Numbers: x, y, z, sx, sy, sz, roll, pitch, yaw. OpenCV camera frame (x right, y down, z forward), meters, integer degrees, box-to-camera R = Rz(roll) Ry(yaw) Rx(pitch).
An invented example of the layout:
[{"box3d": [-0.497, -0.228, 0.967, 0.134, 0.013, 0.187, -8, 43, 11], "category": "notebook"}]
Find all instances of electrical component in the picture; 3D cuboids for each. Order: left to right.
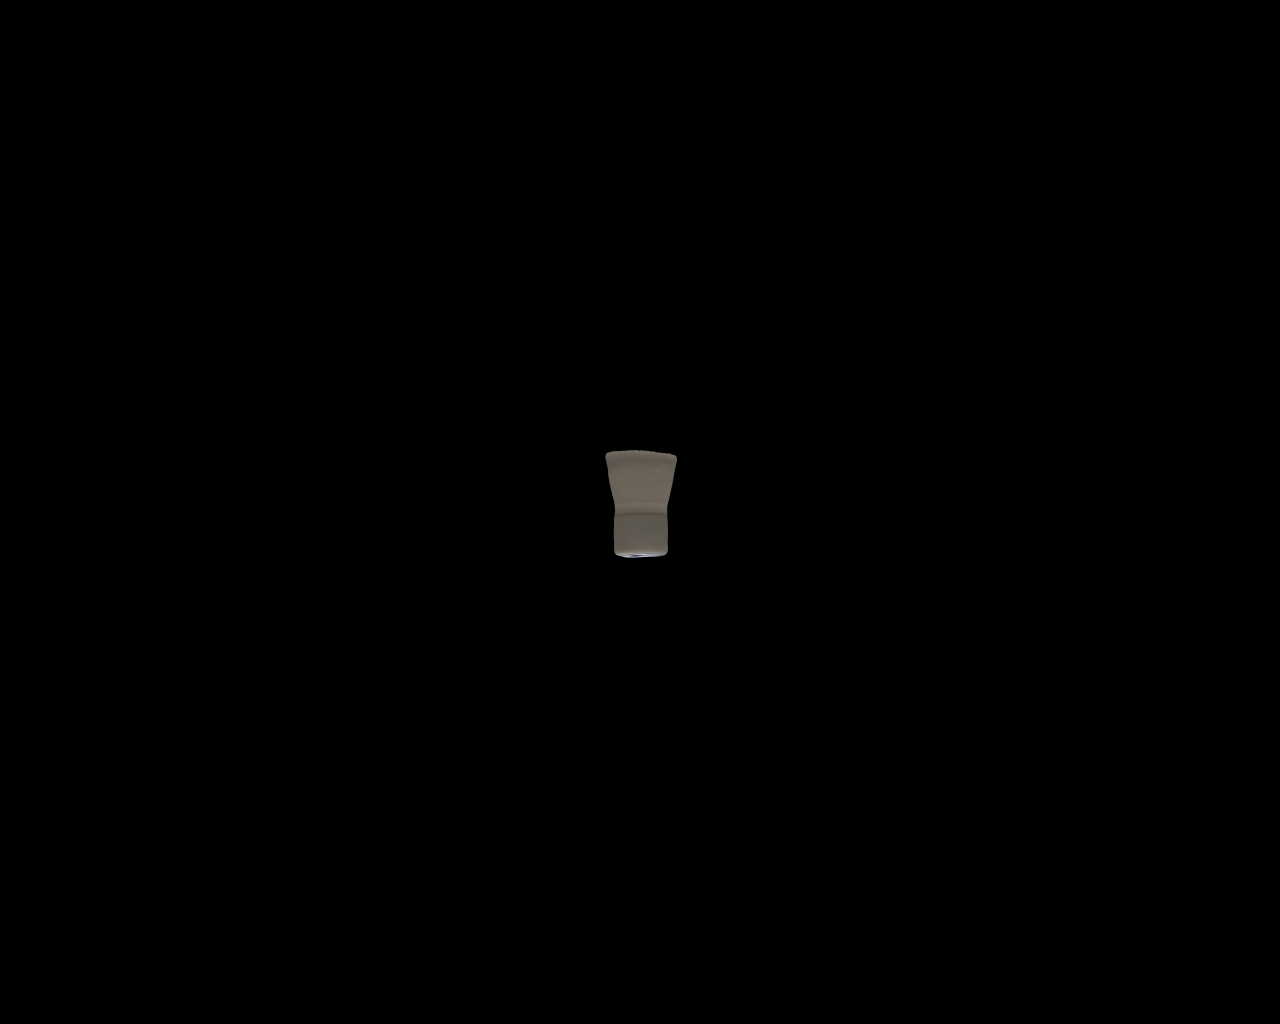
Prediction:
[{"box3d": [0.001, -0.003, 0.650, 0.044, 0.065, 0.044, 0, -7, 0], "category": "electrical component"}]
